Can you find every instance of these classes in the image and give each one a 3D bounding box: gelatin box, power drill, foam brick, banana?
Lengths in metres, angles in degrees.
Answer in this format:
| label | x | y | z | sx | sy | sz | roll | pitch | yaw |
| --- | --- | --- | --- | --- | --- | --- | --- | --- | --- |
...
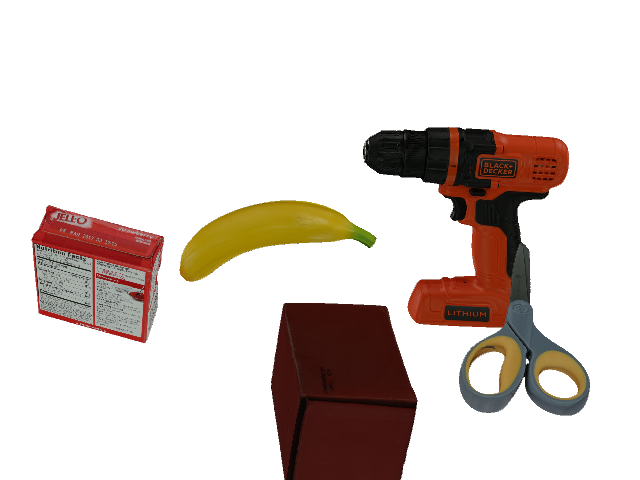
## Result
| label | x | y | z | sx | sy | sz | roll | pitch | yaw |
| --- | --- | --- | --- | --- | --- | --- | --- | --- | --- |
| gelatin box | -0.138 | 0.022 | 0.663 | 0.073 | 0.030 | 0.089 | 15 | -37 | -1 |
| power drill | 0.126 | -0.013 | 0.984 | 0.184 | 0.188 | 0.057 | 4 | 26 | 0 |
| foam brick | 0.008 | 0.070 | 0.488 | 0.053 | 0.051 | 0.078 | 4 | 28 | -9 |
| banana | -0.054 | 0.000 | 0.912 | 0.198 | 0.069 | 0.037 | -9 | 37 | 30 |

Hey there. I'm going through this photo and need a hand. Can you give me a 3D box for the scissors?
| label | x | y | z | sx | sy | sz | roll | pitch | yaw |
| --- | --- | --- | --- | --- | --- | --- | --- | --- | --- |
| scissors | 0.162 | 0.064 | 0.777 | 0.096 | 0.016 | 0.201 | 17 | 36 | 20 |
